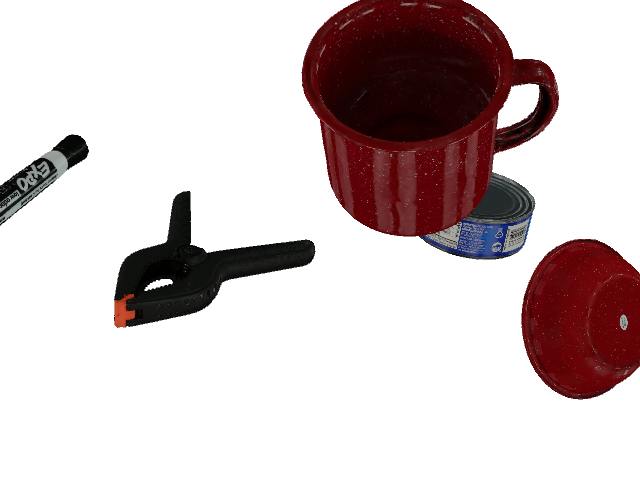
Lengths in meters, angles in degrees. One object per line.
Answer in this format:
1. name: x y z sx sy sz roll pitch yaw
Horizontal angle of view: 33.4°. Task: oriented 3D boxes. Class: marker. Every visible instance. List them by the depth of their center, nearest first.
1. marker: -0.179 -0.035 0.656 0.020 0.020 0.121 0 29 23

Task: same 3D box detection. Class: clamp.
1. clamp: -0.129 0.018 1.007 0.165 0.036 0.209 26 37 30

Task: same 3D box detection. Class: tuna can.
1. tuna can: 0.110 -0.020 0.776 0.086 0.034 0.086 6 28 -3

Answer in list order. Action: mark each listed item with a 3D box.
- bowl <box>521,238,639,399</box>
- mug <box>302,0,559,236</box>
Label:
1. bowl: 0.277 0.078 1.048 0.161 0.162 0.055 0 -1 -29
2. mug: 0.053 -0.057 0.501 0.117 0.093 0.081 -11 -32 -1
